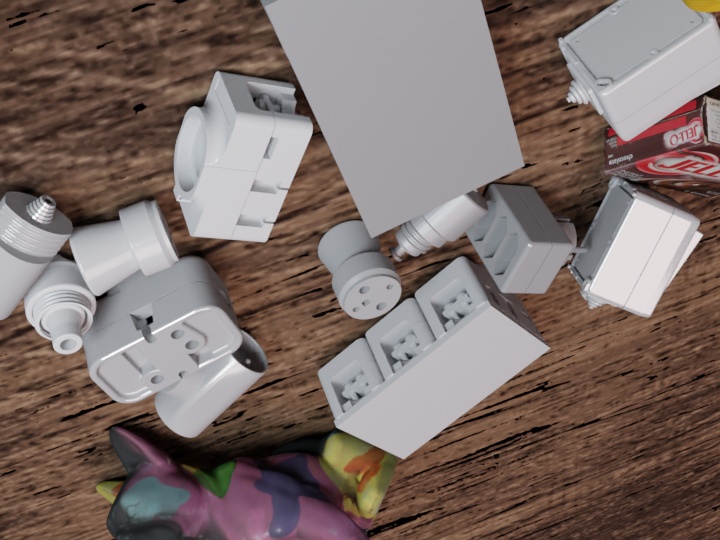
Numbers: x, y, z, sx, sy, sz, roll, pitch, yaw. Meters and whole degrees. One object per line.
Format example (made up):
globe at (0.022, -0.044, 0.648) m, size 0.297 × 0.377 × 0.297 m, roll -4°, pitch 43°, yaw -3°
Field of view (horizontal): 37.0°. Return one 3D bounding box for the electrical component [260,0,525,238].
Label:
electrical component at (0.018, -0.117, 0.617) m, size 0.105 × 0.060 × 0.186 m, roll -25°, pitch 139°, yaw 1°

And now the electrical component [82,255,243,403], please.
electrical component at (-0.132, 0.035, 0.705) m, size 0.095 × 0.059 × 0.053 m, roll -27°, pitch 139°, yaw 3°

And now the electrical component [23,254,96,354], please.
electrical component at (-0.185, 0.024, 0.666) m, size 0.043 × 0.062 × 0.043 m, roll -13°, pitch 137°, yaw -13°

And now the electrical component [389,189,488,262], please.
electrical component at (0.052, -0.035, 0.734) m, size 0.078 × 0.040 × 0.040 m, roll -42°, pitch 136°, yaw 19°

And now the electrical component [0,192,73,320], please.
electrical component at (-0.204, -0.013, 0.633) m, size 0.043 × 0.043 × 0.081 m, roll 22°, pitch 121°, yaw -40°

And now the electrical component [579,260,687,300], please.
electrical component at (0.208, -0.002, 0.840) m, size 0.081 × 0.043 × 0.043 m, roll -35°, pitch 138°, yaw 11°

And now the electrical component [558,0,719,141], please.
electrical component at (0.175, -0.129, 0.679) m, size 0.096 × 0.061 × 0.061 m, roll -34°, pitch 138°, yaw 10°

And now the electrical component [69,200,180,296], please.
electrical component at (-0.144, -0.014, 0.659) m, size 0.055 × 0.045 × 0.045 m, roll -22°, pitch 139°, yaw -4°

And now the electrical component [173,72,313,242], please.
electrical component at (-0.074, -0.066, 0.635) m, size 0.056 × 0.050 × 0.089 m, roll 4°, pitch 131°, yaw -29°

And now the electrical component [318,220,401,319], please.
electrical component at (0.000, 0.000, 0.734) m, size 0.045 × 0.055 × 0.045 m, roll -13°, pitch 138°, yaw -13°

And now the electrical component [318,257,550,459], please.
electrical component at (0.054, 0.067, 0.824) m, size 0.150 × 0.061 × 0.089 m, roll -40°, pitch 137°, yaw 17°

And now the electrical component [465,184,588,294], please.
electrical component at (0.127, -0.022, 0.765) m, size 0.077 × 0.065 × 0.047 m, roll 2°, pitch 132°, yaw -28°

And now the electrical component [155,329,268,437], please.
electrical component at (-0.119, 0.074, 0.763) m, size 0.077 × 0.044 × 0.079 m, roll -43°, pitch 135°, yaw 20°

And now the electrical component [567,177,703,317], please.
electrical component at (0.198, -0.011, 0.781) m, size 0.061 × 0.061 × 0.096 m, roll 22°, pitch 106°, yaw -8°
